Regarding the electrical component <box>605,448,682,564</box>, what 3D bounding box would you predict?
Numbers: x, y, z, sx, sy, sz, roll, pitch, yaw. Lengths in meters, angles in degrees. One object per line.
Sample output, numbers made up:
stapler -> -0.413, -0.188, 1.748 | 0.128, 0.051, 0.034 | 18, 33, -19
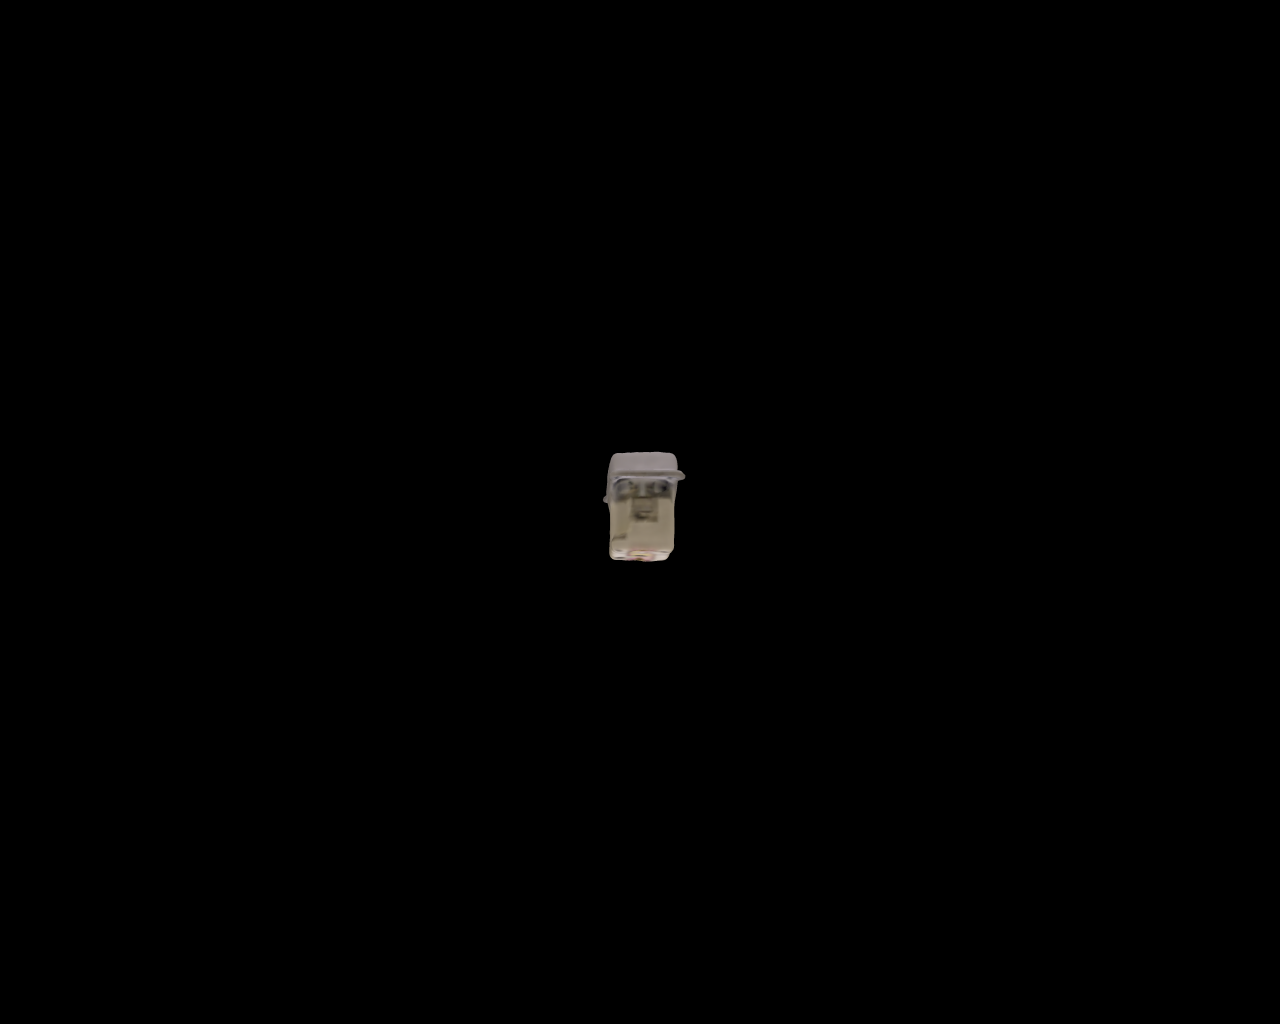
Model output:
electrical component -> 0.001, -0.003, 0.650 | 0.042, 0.064, 0.081 | 1, -11, -4
